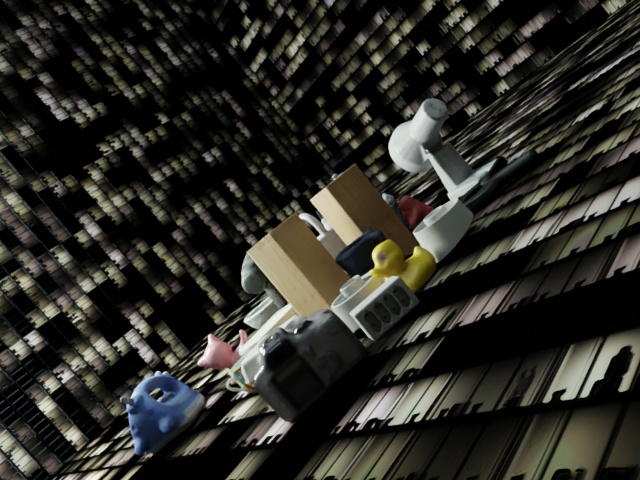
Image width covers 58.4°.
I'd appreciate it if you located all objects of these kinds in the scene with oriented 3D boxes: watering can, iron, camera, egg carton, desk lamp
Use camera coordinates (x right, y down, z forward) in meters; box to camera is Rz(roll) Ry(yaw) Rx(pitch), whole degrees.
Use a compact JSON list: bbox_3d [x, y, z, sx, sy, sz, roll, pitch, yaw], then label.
[{"bbox_3d":[0.013,0.006,1.504,0.100,0.194,0.173,-36,5,40],"label":"watering can"},{"bbox_3d":[-0.342,0.353,1.255,0.118,0.141,0.258,-39,4,9],"label":"iron"},{"bbox_3d":[-0.027,0.155,0.789,0.143,0.101,0.137,-40,4,-6],"label":"camera"},{"bbox_3d":[-0.066,0.193,0.976,0.150,0.069,0.107,-38,4,30],"label":"egg carton"},{"bbox_3d":[0.268,-0.199,1.262,0.118,0.213,0.203,-41,4,-23],"label":"desk lamp"}]

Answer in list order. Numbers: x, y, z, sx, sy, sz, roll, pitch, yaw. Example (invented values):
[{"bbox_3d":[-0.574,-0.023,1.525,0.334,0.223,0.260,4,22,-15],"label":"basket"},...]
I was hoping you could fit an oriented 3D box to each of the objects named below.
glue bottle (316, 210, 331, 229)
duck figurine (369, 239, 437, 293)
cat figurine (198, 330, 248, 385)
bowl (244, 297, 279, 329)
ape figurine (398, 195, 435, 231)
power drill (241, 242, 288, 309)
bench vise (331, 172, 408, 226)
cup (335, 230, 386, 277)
[{"bbox_3d":[0.049,-0.018,1.600,0.078,0.173,0.037,-39,4,7],"label":"glue bottle"},{"bbox_3d":[0.120,0.037,0.870,0.105,0.086,0.077,-41,4,-23],"label":"duck figurine"},{"bbox_3d":[-0.199,0.250,1.259,0.127,0.118,0.067,-39,4,12],"label":"cat figurine"},{"bbox_3d":[-0.116,0.188,1.528,0.167,0.075,0.167,-39,4,3],"label":"bowl"},{"bbox_3d":[0.194,-0.051,1.157,0.076,0.092,0.078,-36,5,40],"label":"ape figurine"},{"bbox_3d":[-0.106,0.106,1.355,0.075,0.208,0.230,-39,4,12],"label":"power drill"},{"bbox_3d":[0.130,-0.105,1.468,0.122,0.220,0.207,-42,5,-37],"label":"bench vise"},{"bbox_3d":[0.097,0.037,1.039,0.117,0.095,0.092,-36,5,47],"label":"cup"}]
